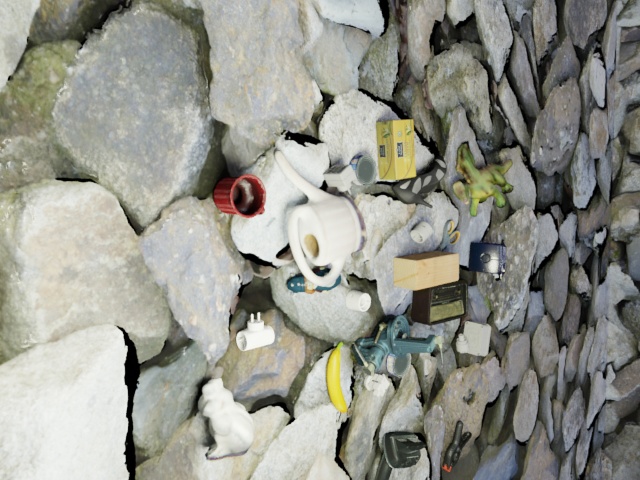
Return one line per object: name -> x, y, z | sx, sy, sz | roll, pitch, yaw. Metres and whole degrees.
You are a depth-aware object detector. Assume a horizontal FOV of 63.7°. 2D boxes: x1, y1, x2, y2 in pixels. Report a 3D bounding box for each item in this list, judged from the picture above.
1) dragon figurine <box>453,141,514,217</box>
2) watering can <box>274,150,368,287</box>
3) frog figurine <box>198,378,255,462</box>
dragon figurine -> 0.566, -0.242, 1.807 | 0.239, 0.121, 0.419 | 53, 50, -23
watering can -> 0.004, -0.064, 1.277 | 0.226, 0.103, 0.347 | -17, 95, -42
frog figurine -> -0.199, 0.376, 1.104 | 0.137, 0.122, 0.160 | 28, 61, -75
